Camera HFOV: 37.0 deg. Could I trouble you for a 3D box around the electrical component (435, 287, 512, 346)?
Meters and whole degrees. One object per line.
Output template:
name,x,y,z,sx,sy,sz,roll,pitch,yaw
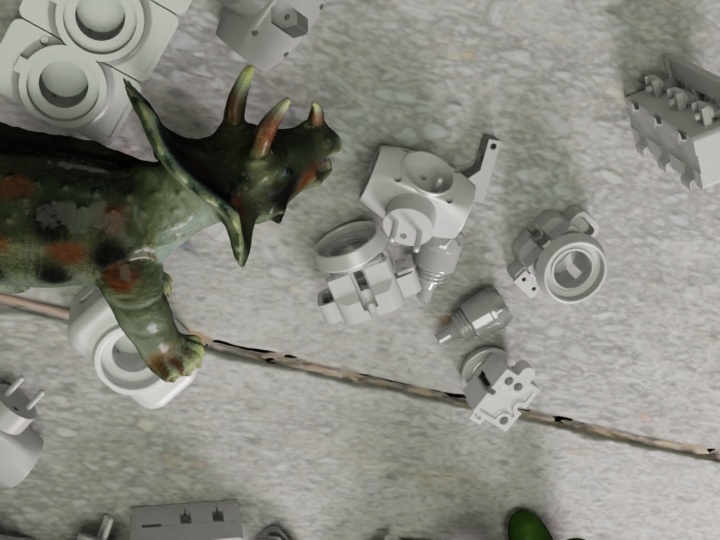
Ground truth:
electrical component,0.089,0.041,0.862,0.061,0.035,0.035,-30,116,4

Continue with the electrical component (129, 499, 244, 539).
electrical component,-0.143,0.274,0.891,0.089,0.061,0.150,-2,113,-12

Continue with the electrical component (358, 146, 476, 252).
electrical component,0.039,-0.045,0.784,0.077,0.079,0.044,22,137,-7

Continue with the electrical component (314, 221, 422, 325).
electrical component,0.000,0.000,0.811,0.078,0.058,0.057,-20,116,7

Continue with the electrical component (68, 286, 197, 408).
electrical component,-0.168,0.054,0.795,0.054,0.059,0.095,-41,115,6

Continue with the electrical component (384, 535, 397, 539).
electrical component,0.013,0.266,0.936,0.040,0.040,0.078,16,108,-19

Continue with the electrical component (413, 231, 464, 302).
electrical component,0.057,-0.005,0.836,0.035,0.035,0.061,9,112,-16

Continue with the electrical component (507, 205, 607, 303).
electrical component,0.159,-0.008,0.845,0.078,0.057,0.058,-45,114,8

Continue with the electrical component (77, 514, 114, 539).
electrical component,-0.214,0.235,0.862,0.047,0.066,0.076,22,77,-20

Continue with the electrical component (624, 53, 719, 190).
electrical component,0.246,-0.105,0.789,0.063,0.121,0.078,-21,115,-1

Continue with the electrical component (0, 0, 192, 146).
electrical component,-0.169,-0.168,0.700,0.089,0.061,0.150,27,104,-22

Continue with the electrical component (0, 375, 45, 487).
electrical component,-0.270,0.112,0.805,0.077,0.043,0.079,40,99,-24

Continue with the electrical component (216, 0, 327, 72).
electrical component,-0.069,-0.183,0.717,0.077,0.043,0.079,-52,141,11

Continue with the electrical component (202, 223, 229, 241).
electrical component,-0.111,-0.052,0.772,0.062,0.043,0.043,36,101,-22

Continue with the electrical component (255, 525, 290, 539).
electrical component,-0.068,0.245,0.909,0.040,0.040,0.046,-34,111,3

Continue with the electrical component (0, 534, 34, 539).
electrical component,-0.304,0.250,0.838,0.100,0.048,0.099,25,107,-44

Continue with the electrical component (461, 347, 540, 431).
electrical component,0.110,0.093,0.877,0.048,0.055,0.066,32,102,-23
